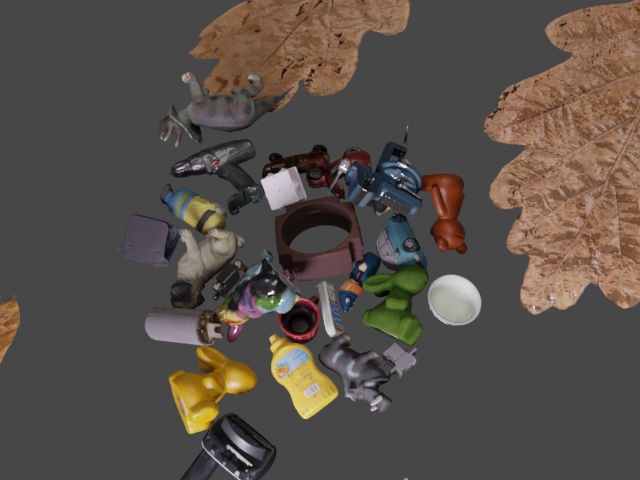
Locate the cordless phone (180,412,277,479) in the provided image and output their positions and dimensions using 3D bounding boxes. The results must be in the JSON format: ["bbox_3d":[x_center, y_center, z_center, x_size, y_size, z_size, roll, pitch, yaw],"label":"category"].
[{"bbox_3d":[-0.193,0.461,1.089,0.147,0.088,0.184,34,79,16],"label":"cordless phone"}]

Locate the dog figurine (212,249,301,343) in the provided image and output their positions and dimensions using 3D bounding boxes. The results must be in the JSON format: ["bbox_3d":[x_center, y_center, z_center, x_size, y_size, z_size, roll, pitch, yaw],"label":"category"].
[{"bbox_3d":[-0.153,0.143,1.186,0.108,0.192,0.219,41,98,-23],"label":"dog figurine"}]

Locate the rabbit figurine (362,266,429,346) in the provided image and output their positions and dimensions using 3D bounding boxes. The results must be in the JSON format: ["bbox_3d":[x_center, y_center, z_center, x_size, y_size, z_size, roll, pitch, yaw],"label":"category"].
[{"bbox_3d":[0.181,0.135,1.227,0.159,0.121,0.170,20,78,34],"label":"rabbit figurine"}]

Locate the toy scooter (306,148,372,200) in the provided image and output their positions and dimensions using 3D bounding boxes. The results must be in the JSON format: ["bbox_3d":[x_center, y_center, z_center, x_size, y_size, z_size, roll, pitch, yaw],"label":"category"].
[{"bbox_3d":[0.063,-0.164,1.397,0.184,0.075,0.135,-24,44,-6],"label":"toy scooter"}]

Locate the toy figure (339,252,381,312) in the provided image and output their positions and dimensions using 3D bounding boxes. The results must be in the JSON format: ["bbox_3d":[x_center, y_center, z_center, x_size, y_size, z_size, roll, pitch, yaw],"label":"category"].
[{"bbox_3d":[0.089,0.100,1.275,0.058,0.064,0.154,13,60,50],"label":"toy figure"}]

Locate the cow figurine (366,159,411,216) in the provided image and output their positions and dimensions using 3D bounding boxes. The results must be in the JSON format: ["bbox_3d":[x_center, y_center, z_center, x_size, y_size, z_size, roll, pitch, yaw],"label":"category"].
[{"bbox_3d":[0.187,-0.139,1.397,0.167,0.068,0.098,-35,72,-13],"label":"cow figurine"}]

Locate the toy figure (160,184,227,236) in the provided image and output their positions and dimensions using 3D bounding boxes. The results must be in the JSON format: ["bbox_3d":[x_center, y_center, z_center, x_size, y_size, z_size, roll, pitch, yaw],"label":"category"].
[{"bbox_3d":[-0.320,-0.074,1.364,0.180,0.082,0.089,24,100,5],"label":"toy figure"}]

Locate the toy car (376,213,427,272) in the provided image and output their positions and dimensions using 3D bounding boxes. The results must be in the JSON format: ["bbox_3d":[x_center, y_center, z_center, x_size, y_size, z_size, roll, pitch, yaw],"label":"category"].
[{"bbox_3d":[0.188,0.019,1.297,0.103,0.109,0.162,-27,54,7],"label":"toy car"}]

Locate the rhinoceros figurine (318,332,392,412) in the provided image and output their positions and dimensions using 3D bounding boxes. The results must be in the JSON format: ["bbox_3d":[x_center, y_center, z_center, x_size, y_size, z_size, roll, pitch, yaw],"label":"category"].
[{"bbox_3d":[0.082,0.289,1.168,0.190,0.073,0.112,39,68,19],"label":"rhinoceros figurine"}]

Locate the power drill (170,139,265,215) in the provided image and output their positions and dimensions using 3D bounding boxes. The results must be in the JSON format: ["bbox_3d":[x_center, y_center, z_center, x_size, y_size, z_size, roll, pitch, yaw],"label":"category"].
[{"bbox_3d":[-0.255,-0.164,1.420,0.232,0.085,0.207,-28,57,-16],"label":"power drill"}]

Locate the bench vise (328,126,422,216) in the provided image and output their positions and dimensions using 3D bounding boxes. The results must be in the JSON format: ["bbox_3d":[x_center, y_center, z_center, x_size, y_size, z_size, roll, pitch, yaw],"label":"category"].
[{"bbox_3d":[0.158,-0.166,1.310,0.224,0.128,0.240,21,53,4],"label":"bench vise"}]

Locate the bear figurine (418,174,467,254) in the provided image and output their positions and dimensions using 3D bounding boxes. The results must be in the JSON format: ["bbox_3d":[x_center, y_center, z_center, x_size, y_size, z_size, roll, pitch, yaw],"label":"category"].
[{"bbox_3d":[0.305,-0.064,1.345,0.120,0.132,0.195,1,90,-36],"label":"bear figurine"}]

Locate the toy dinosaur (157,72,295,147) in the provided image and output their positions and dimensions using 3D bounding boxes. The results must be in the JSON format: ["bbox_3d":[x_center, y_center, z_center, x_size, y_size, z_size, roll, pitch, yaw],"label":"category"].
[{"bbox_3d":[-0.263,-0.360,1.504,0.405,0.131,0.192,-5,74,-6],"label":"toy dinosaur"}]

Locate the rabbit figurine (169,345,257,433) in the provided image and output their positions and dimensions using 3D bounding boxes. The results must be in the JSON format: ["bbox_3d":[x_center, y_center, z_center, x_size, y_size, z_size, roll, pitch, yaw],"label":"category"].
[{"bbox_3d":[-0.226,0.311,1.157,0.173,0.121,0.162,-18,53,-24],"label":"rabbit figurine"}]

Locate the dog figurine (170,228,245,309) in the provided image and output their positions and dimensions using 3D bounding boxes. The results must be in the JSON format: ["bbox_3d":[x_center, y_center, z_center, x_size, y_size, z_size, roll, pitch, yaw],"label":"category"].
[{"bbox_3d":[-0.268,0.076,1.287,0.172,0.121,0.190,-3,77,1],"label":"dog figurine"}]

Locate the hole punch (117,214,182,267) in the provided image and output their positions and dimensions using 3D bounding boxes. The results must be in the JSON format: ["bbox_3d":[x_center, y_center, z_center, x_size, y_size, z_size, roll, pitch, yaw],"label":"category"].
[{"bbox_3d":[-0.417,0.001,1.335,0.142,0.092,0.115,15,92,5],"label":"hole punch"}]

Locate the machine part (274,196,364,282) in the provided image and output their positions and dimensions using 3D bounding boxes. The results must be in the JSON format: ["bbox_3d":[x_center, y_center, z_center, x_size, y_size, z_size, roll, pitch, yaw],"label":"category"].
[{"bbox_3d":[-0.003,-0.004,1.291,0.202,0.087,0.201,-10,46,0],"label":"machine part"}]

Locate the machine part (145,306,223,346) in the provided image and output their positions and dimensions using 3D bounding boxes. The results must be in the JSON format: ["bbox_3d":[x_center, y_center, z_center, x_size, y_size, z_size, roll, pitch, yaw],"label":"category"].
[{"bbox_3d":[-0.304,0.188,1.187,0.243,0.079,0.079,-1,57,35],"label":"machine part"}]

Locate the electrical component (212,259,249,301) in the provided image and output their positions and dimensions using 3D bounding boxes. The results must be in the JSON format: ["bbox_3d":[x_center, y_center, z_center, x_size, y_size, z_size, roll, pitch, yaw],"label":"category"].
[{"bbox_3d":[-0.213,0.095,1.272,0.045,0.078,0.102,32,59,18],"label":"electrical component"}]

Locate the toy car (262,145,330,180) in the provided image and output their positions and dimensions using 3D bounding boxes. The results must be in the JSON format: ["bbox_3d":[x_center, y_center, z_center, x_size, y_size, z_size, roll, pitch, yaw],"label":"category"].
[{"bbox_3d":[-0.069,-0.199,1.412,0.202,0.053,0.089,-4,61,27],"label":"toy car"}]
